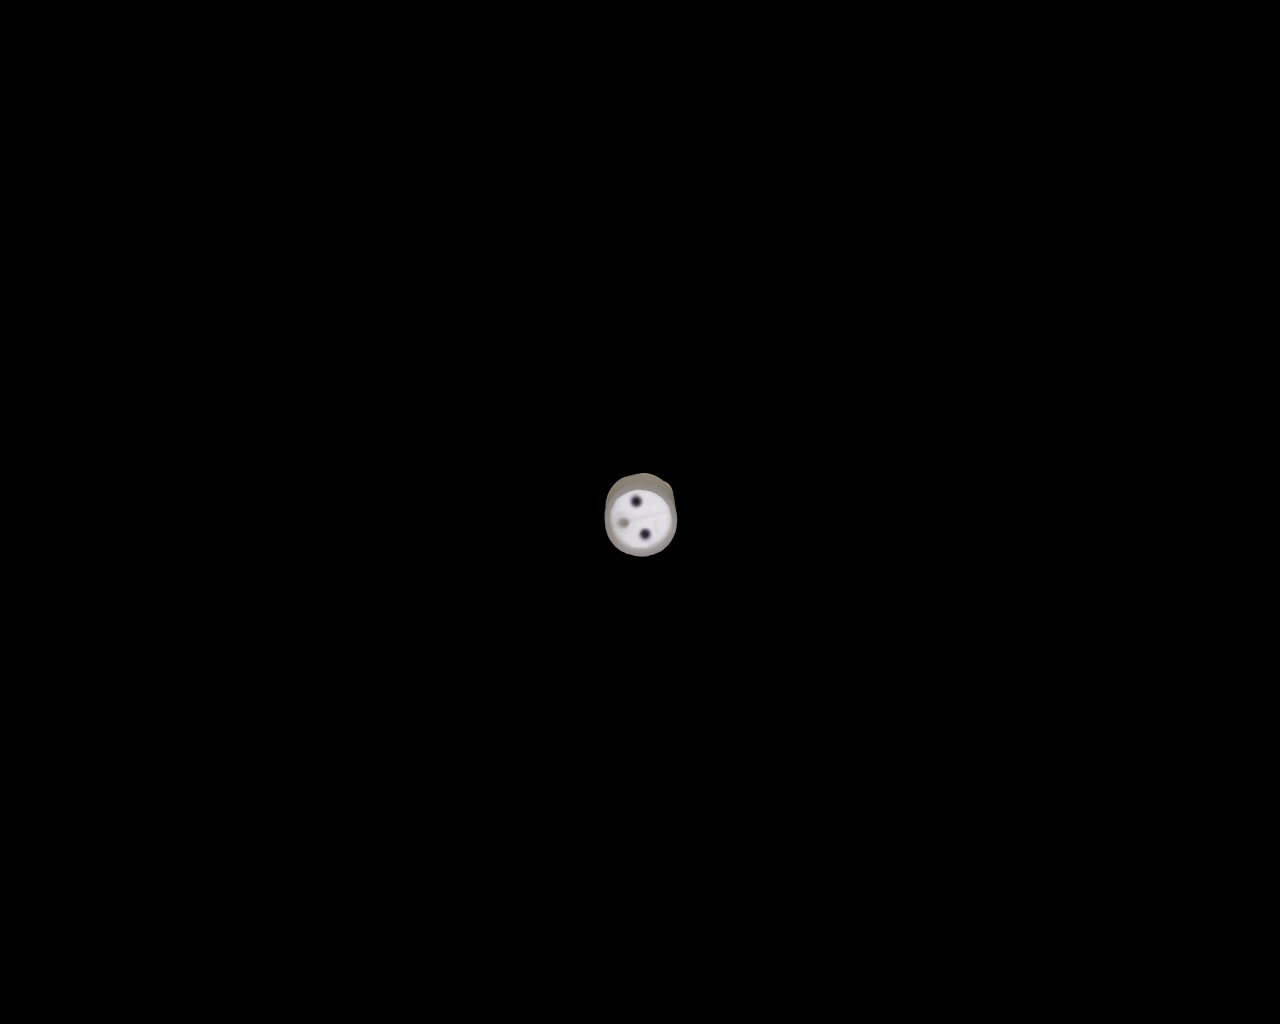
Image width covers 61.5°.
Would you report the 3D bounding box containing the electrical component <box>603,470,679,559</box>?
[{"bbox_3d":[0.001,-0.003,0.650,0.043,0.043,0.081,0,12,0],"label":"electrical component"}]
